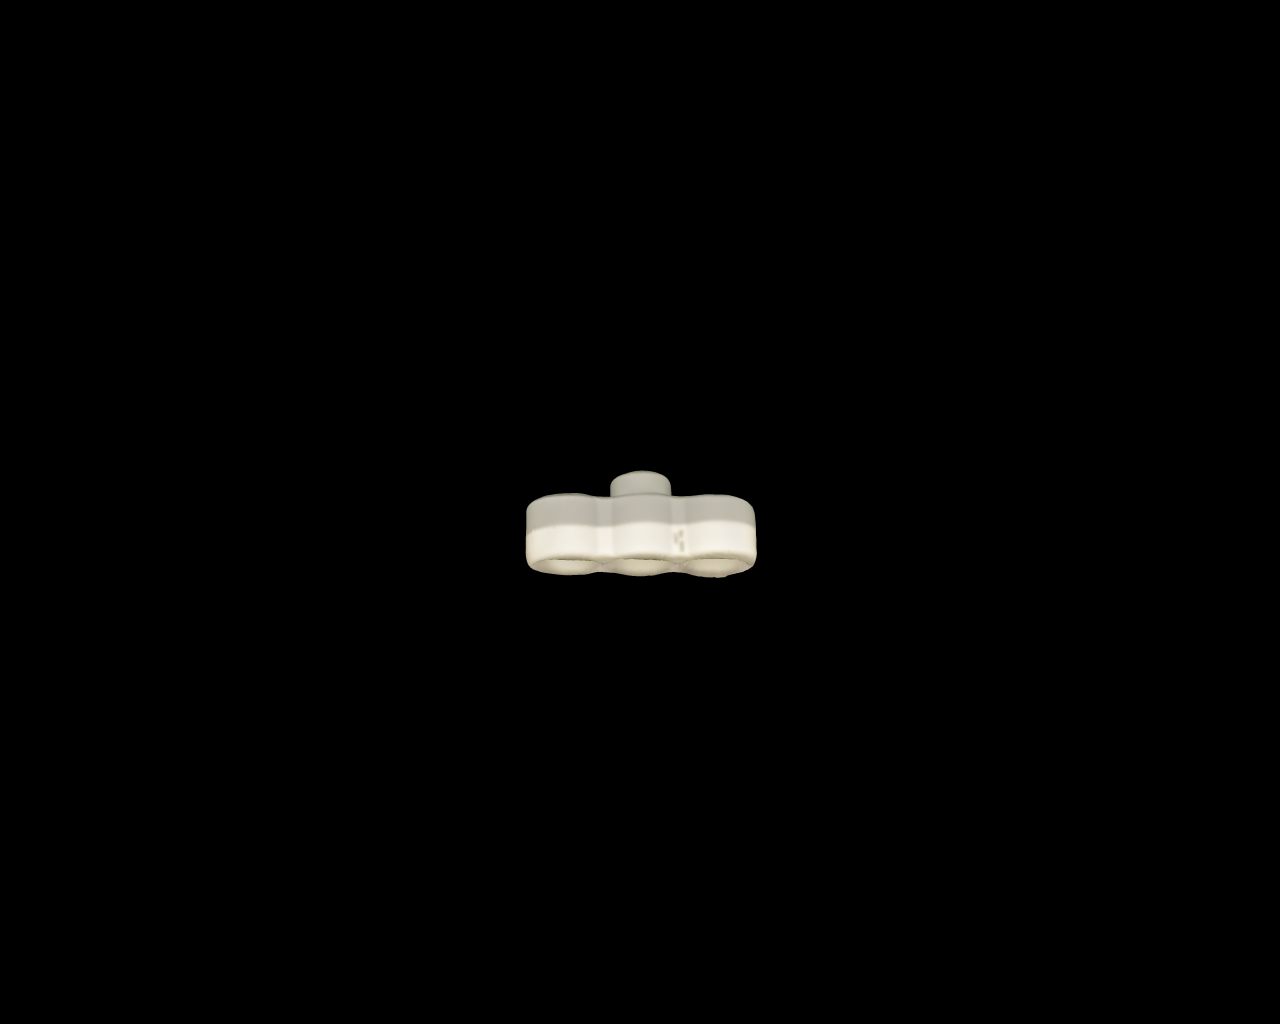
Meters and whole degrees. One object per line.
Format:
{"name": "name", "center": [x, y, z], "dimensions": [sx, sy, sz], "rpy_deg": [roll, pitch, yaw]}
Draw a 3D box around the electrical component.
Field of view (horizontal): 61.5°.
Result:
{"name": "electrical component", "center": [0.001, -0.003, 0.650], "dimensions": [0.138, 0.074, 0.052], "rpy_deg": [0, -17, 0]}
